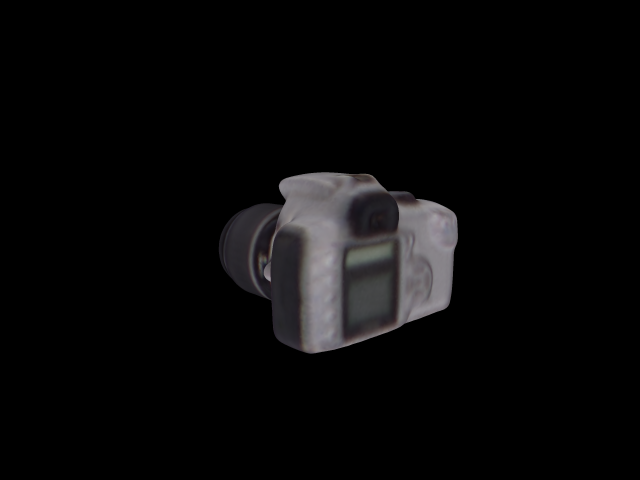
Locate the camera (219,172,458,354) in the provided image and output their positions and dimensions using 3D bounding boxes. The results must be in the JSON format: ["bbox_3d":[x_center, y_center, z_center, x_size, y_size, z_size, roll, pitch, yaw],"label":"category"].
[{"bbox_3d":[0.004,0.001,0.400,0.144,0.101,0.136,-10,14,-42],"label":"camera"}]
